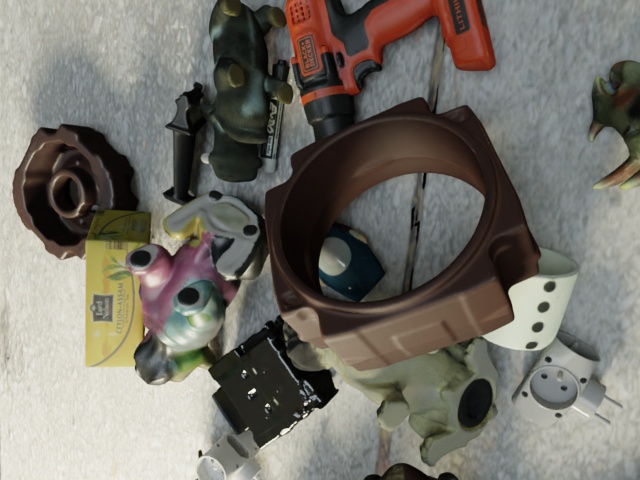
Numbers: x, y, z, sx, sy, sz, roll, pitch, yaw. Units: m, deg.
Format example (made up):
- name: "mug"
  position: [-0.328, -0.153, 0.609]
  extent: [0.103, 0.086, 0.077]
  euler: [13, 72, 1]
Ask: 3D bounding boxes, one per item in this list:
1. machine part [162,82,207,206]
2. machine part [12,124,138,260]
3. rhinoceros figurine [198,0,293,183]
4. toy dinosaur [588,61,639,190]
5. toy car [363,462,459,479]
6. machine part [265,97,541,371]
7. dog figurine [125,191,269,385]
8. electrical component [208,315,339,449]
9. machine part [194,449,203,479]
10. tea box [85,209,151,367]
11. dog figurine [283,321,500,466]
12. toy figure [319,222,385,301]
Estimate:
- name: "machine part"
  position: [-0.156, -0.106, 0.620]
  extent: [0.039, 0.084, 0.138]
  euler: [9, 118, -9]
- name: "machine part"
  position: [-0.323, -0.062, 0.711]
  extent: [0.180, 0.056, 0.179]
  euler: [4, 100, 24]
- name: "rhinoceros figurine"
  position: [-0.087, -0.156, 0.558]
  extent: [0.112, 0.073, 0.190]
  euler: [-2, 89, 52]
- name: "toy dinosaur"
  position: [0.389, -0.041, 0.347]
  extent: [0.405, 0.131, 0.192]
  euler: [23, 120, 16]
- name: "toy car"
  position: [0.121, 0.268, 0.517]
  extent: [0.089, 0.053, 0.202]
  euler: [-22, 128, 31]
- name: "machine part"
  position: [0.059, -0.010, 0.449]
  extent: [0.201, 0.087, 0.201]
  euler: [-22, 51, 15]
- name: "dog figurine"
  position: [-0.141, 0.072, 0.627]
  extent: [0.109, 0.191, 0.219]
  euler: [31, 145, 15]
- name: "electrical component"
  position: [-0.062, 0.168, 0.624]
  extent: [0.134, 0.058, 0.115]
  euler: [-42, 78, 24]
- name: "machine part"
  position: [-0.112, 0.382, 0.672]
  extent: [0.079, 0.079, 0.243]
  euler: [-17, 91, 27]
- name: "tea box"
  position: [-0.244, 0.058, 0.651]
  extent: [0.068, 0.098, 0.169]
  euler: [4, 114, -18]
- name: "dog figurine"
  position: [0.067, 0.124, 0.551]
  extent: [0.121, 0.172, 0.191]
  euler: [-53, 30, -14]
- name: "toy figure"
  position: [0.000, -0.003, 0.568]
  extent: [0.154, 0.057, 0.064]
  euler: [43, 70, 13]
